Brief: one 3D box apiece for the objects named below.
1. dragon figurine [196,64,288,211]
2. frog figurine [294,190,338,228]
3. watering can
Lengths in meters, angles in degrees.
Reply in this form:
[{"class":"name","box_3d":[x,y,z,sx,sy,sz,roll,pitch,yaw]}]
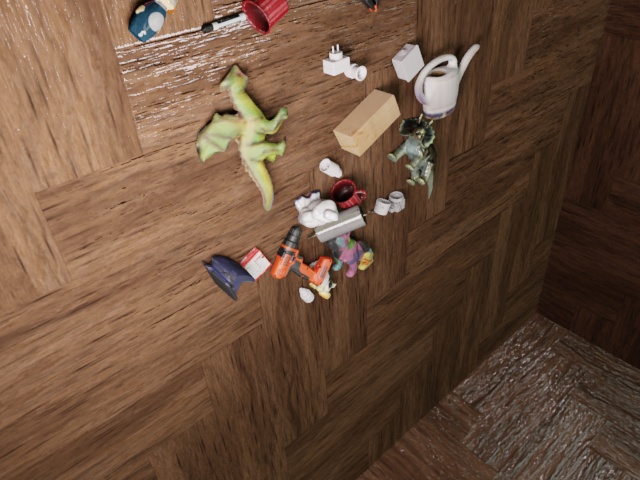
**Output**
[{"class":"dragon figurine","box_3d":[-0.215,-0.257,1.384,0.243,0.124,0.403,-3,114,-26]},{"class":"frog figurine","box_3d":[0.005,-0.083,1.643,0.138,0.161,0.121,-3,117,-45]},{"class":"watering can","box_3d":[0.464,-0.569,1.863,0.352,0.105,0.219,-31,134,-28]}]
